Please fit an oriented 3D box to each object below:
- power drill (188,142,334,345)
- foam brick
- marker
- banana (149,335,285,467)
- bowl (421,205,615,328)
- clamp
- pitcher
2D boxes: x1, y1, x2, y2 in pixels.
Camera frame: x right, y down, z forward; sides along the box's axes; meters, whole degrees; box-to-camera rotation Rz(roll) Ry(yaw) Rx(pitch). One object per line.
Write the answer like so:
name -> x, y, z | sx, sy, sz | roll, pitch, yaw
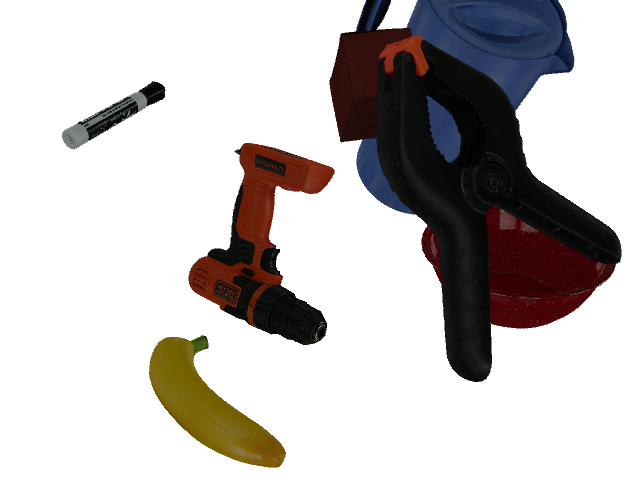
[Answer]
power drill -> -0.049, 0.001, 1.131 | 0.185, 0.188, 0.057 | 23, 9, 33
foam brick -> 0.039, -0.113, 0.781 | 0.053, 0.051, 0.078 | -7, -17, -8
marker -> -0.187, -0.117, 0.982 | 0.020, 0.020, 0.120 | 0, 29, 42
banana -> -0.093, 0.121, 0.846 | 0.069, 0.037, 0.198 | -10, 28, -21
bowl -> 0.164, 0.027, 0.904 | 0.162, 0.055, 0.162 | 1, 29, -1
clamp -> 0.073, -0.017, 0.536 | 0.120, 0.171, 0.039 | -47, 16, -26
pitcher -> 0.109, -0.141, 0.999 | 0.144, 0.149, 0.243 | -8, -33, -26
